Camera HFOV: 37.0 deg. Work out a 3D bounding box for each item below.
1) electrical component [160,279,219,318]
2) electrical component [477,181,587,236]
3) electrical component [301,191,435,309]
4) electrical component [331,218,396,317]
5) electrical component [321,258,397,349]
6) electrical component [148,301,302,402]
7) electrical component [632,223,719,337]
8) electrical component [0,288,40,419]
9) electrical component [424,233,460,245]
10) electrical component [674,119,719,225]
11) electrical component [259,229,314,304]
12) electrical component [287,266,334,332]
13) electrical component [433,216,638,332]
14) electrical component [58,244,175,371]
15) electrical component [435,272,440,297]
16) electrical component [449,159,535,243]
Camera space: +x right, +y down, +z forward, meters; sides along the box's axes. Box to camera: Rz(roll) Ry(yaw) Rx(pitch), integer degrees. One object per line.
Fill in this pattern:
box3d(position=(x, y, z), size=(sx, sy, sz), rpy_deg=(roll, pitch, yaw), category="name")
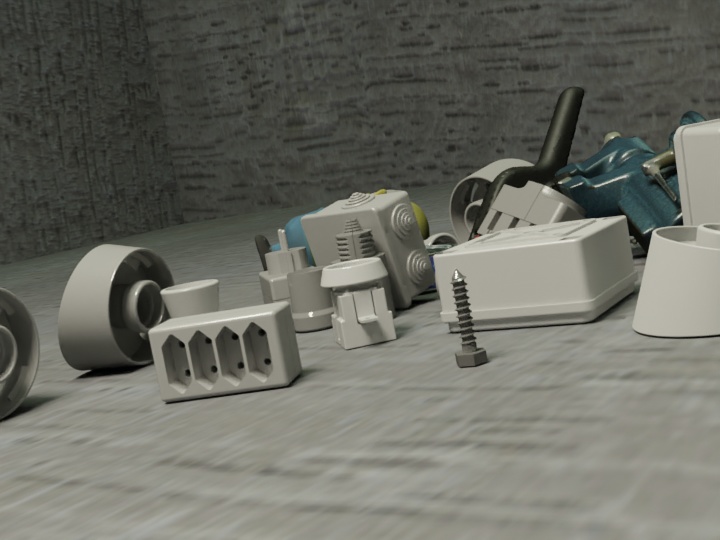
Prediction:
box3d(position=(-0.124, 0.038, 0.816), size=(0.045, 0.055, 0.045), rpy_deg=(-10, 6, 1), category="electrical component")
box3d(position=(0.148, -0.035, 0.880), size=(0.050, 0.055, 0.089), rpy_deg=(29, 0, -29), category="electrical component")
box3d(position=(0.009, -0.016, 0.901), size=(0.100, 0.099, 0.048), rpy_deg=(-5, 21, 44), category="electrical component")
box3d(position=(0.000, 0.000, 0.841), size=(0.043, 0.081, 0.043), rpy_deg=(-10, 6, 1), category="electrical component")
box3d(position=(-0.001, 0.022, 0.759), size=(0.048, 0.055, 0.066), rpy_deg=(-11, 6, -10), category="electrical component")
box3d(position=(-0.080, 0.048, 0.691), size=(0.083, 0.047, 0.076), rpy_deg=(-9, 6, 12), category="electrical component")
box3d(position=(0.211, 0.007, 0.621), size=(0.099, 0.064, 0.099), rpy_deg=(3, 11, -1), category="electrical component")
box3d(position=(-0.264, 0.056, 0.712), size=(0.064, 0.099, 0.099), rpy_deg=(0, 11, 29), category="electrical component")
box3d(position=(0.072, -0.014, 1.049), size=(0.040, 0.040, 0.046), rpy_deg=(-13, 1, -27), category="electrical component")
box3d(position=(0.286, -0.056, 0.758), size=(0.109, 0.108, 0.056), rpy_deg=(-12, 9, -18), category="electrical component")
box3d(position=(-0.063, 0.001, 0.962), size=(0.047, 0.075, 0.083), rpy_deg=(-11, 6, -11), category="electrical component")
box3d(position=(-0.038, 0.023, 0.857), size=(0.040, 0.046, 0.040), rpy_deg=(-10, 6, 1), category="electrical component")
box3d(position=(0.123, 0.001, 0.743), size=(0.109, 0.056, 0.109), rpy_deg=(-6, 7, 31), category="electrical component")
box3d(position=(-0.188, 0.029, 0.832), size=(0.064, 0.099, 0.099), rpy_deg=(-1, 10, 24), category="electrical component")
box3d(position=(0.087, 0.005, 0.853), size=(0.046, 0.040, 0.040), rpy_deg=(-2, 9, 21), category="electrical component")
box3d(position=(0.139, -0.056, 1.055), size=(0.064, 0.099, 0.099), rpy_deg=(-23, 13, -37), category="electrical component")
